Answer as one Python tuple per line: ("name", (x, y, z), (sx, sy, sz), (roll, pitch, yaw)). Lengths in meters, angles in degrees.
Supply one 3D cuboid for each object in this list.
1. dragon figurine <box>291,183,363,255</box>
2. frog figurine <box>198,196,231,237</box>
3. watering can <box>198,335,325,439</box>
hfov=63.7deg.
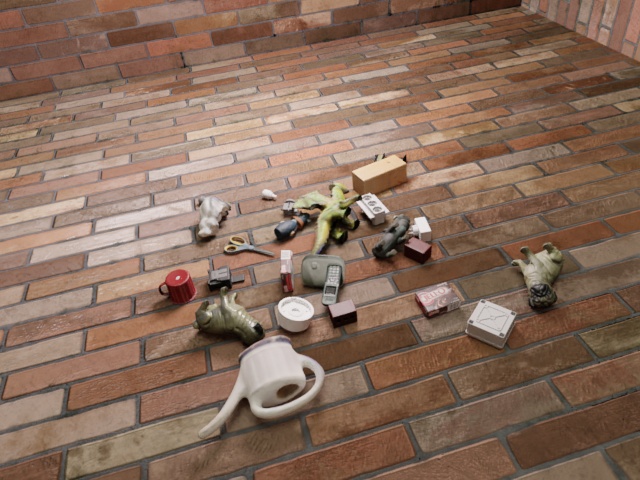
("dragon figurine", (0.006, -0.095, 1.894), (0.244, 0.119, 0.417), (21, 45, 30))
("frog figurine", (-0.420, -0.084, 1.947), (0.136, 0.121, 0.162), (-11, 34, 53))
("watering can", (-0.165, 0.378, 1.361), (0.349, 0.101, 0.229), (-17, 40, -12))
